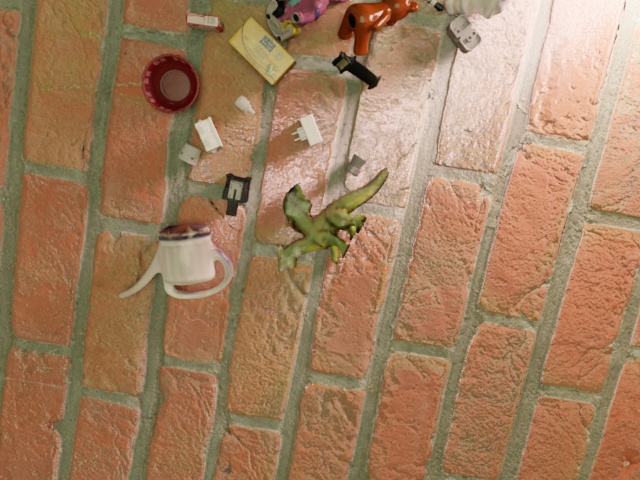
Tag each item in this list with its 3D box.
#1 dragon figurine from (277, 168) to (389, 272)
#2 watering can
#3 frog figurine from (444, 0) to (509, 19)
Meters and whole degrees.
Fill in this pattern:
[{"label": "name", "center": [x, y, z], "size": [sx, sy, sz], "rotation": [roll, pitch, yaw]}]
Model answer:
[{"label": "dragon figurine", "center": [0.005, -0.075, 1.484], "size": [0.243, 0.123, 0.408], "rotation": [29, 97, 4]}, {"label": "watering can", "center": [-0.429, 0.068, 1.505], "size": [0.347, 0.105, 0.223], "rotation": [-5, 98, 1]}, {"label": "frog figurine", "center": [0.427, -0.657, 1.398], "size": [0.157, 0.125, 0.136], "rotation": [-26, 111, 42]}]
